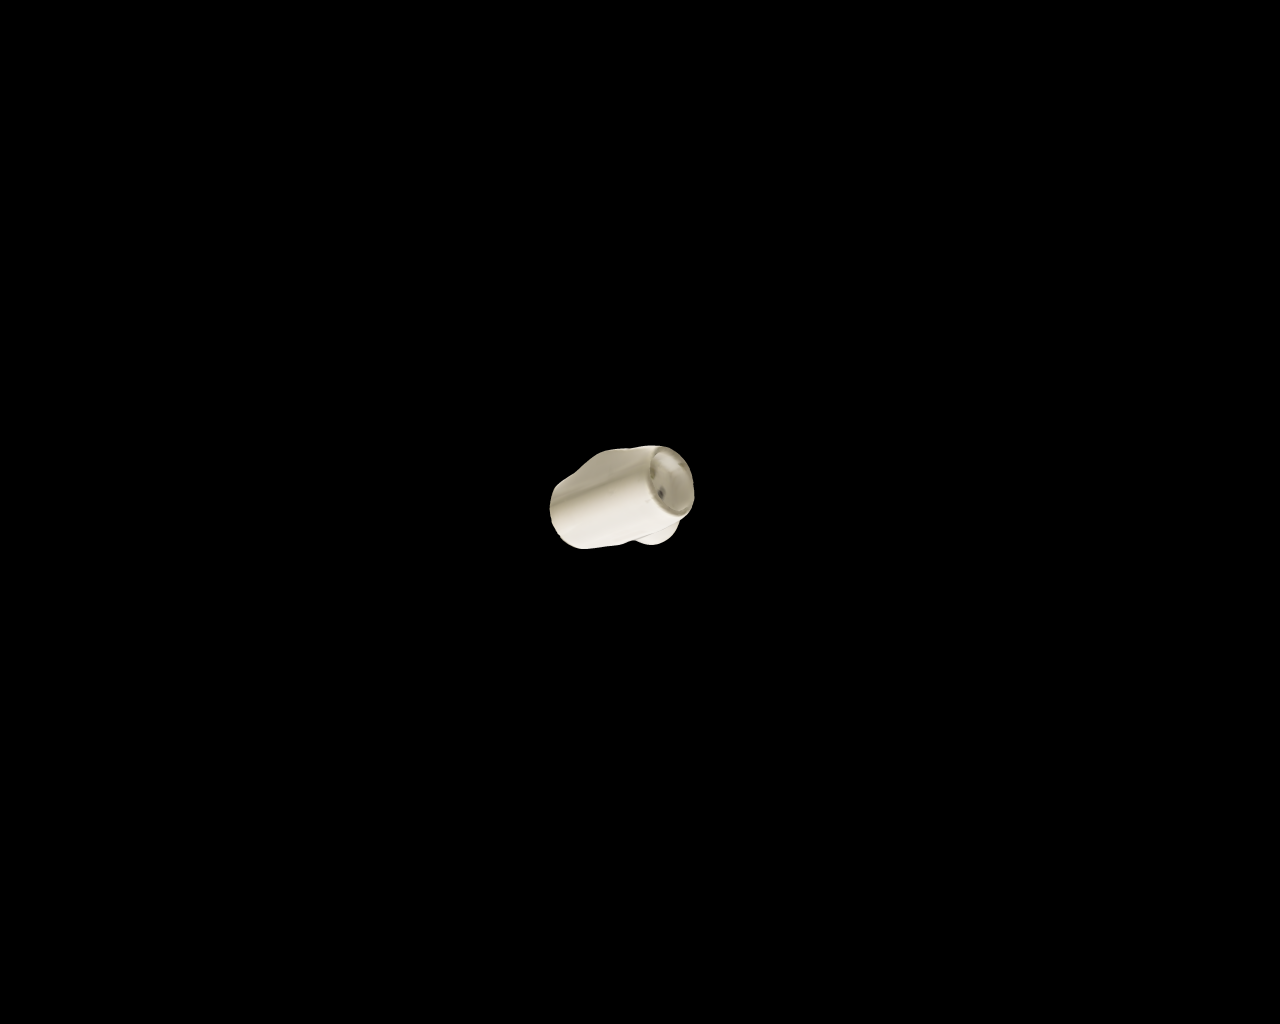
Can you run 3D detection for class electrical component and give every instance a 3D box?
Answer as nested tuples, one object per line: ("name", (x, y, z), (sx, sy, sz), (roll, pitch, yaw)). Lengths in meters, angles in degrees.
("electrical component", (0.001, -0.003, 0.650), (0.077, 0.043, 0.079), (-20, -32, 36))
